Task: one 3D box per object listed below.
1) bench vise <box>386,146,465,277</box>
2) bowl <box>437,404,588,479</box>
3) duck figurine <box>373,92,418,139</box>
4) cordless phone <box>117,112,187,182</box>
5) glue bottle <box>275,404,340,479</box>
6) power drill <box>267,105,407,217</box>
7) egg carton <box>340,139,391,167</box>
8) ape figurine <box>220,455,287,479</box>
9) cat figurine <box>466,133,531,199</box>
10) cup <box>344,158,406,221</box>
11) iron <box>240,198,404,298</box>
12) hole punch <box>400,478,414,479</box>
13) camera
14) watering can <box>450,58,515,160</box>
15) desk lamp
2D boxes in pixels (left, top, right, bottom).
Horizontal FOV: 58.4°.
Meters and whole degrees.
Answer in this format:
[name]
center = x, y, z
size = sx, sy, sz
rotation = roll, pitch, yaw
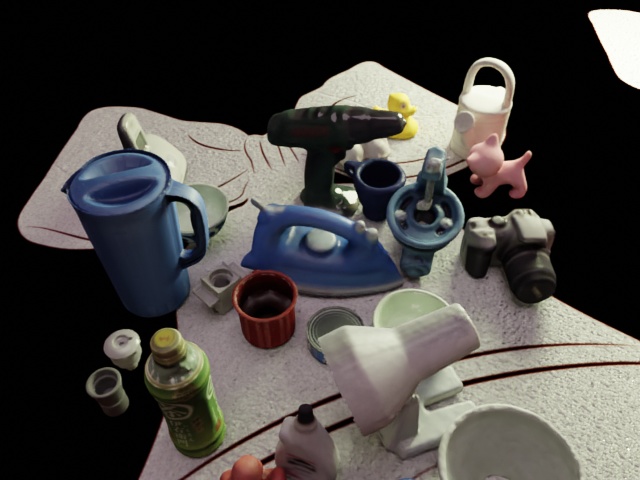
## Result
[bench vise]
center = 0.163, -0.078, 0.914
size = 0.121, 0.220, 0.207
rotation = -3, 47, -2
[bowl]
center = 0.217, 0.284, 0.671
size = 0.167, 0.075, 0.167
rotation = 0, 47, 0
[duck figurine]
center = 0.155, -0.264, 1.181
size = 0.104, 0.086, 0.078
rotation = 21, 50, 19
[cordless phone]
center = -0.304, -0.161, 1.017
size = 0.094, 0.185, 0.147
rotation = -1, 47, 0
[glue bottle]
center = -0.016, 0.231, 0.654
size = 0.078, 0.173, 0.037
rotation = 11, 48, 11
[power drill]
center = 0.026, -0.142, 0.982
size = 0.229, 0.208, 0.075
rotation = 9, 47, 9
[egg carton]
center = 0.073, -0.198, 1.130
size = 0.107, 0.069, 0.150
rotation = -10, 47, -9
[ape figurine]
center = -0.080, 0.281, 0.663
size = 0.077, 0.092, 0.076
rotation = 12, 48, 12
[cat figurine]
center = 0.320, -0.137, 1.039
size = 0.128, 0.118, 0.067
rotation = -2, 47, -1
[cup]
center = 0.090, -0.086, 1.007
size = 0.117, 0.095, 0.092
rotation = 27, 53, 24
[iron]
center = 0.008, 0.003, 0.891
size = 0.258, 0.141, 0.118
rotation = 8, 47, 8
[hole punch]
center = 0.072, 0.326, 0.621
size = 0.109, 0.091, 0.101
rotation = -12, 48, -10
[camera]
center = 0.307, 0.024, 0.898
size = 0.143, 0.101, 0.136
rotation = -2, 47, -1
[watering can]
center = 0.312, -0.249, 1.092
size = 0.100, 0.194, 0.173
rotation = 11, 48, 11
[desk lamp]
center = 0.102, 0.167, 0.686
size = 0.203, 0.214, 0.117
rotation = -15, 48, -14
